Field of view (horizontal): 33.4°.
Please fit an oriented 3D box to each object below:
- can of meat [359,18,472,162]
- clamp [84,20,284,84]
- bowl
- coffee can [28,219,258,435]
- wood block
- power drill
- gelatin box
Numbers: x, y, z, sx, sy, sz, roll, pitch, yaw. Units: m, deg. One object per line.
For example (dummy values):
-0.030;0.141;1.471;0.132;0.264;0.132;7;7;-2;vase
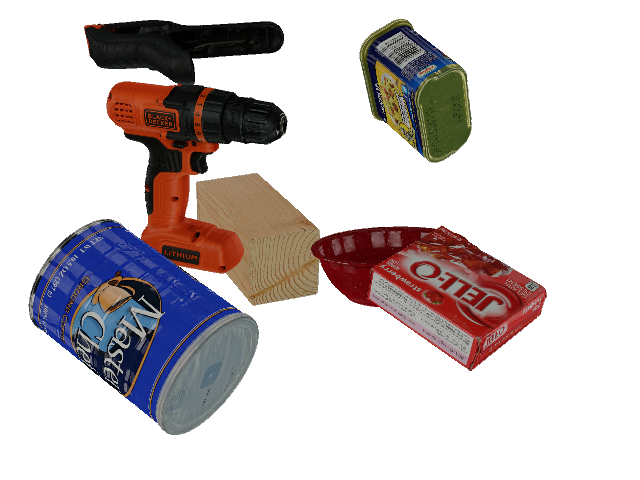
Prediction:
0.086;-0.129;0.935;0.057;0.102;0.084;-32;50;-13;can of meat
-0.117;-0.158;0.855;0.172;0.039;0.120;20;28;41;clamp
0.072;0.029;1.089;0.162;0.055;0.162;-3;13;1;bowl
-0.131;0.063;0.797;0.140;0.103;0.102;34;14;22;coffee can
-0.083;-0.006;1.356;0.090;0.090;0.206;-9;26;-22;wood block
-0.118;-0.063;1.055;0.185;0.188;0.057;11;30;20;power drill
0.087;0.034;0.682;0.089;0.030;0.073;34;45;30;gelatin box
